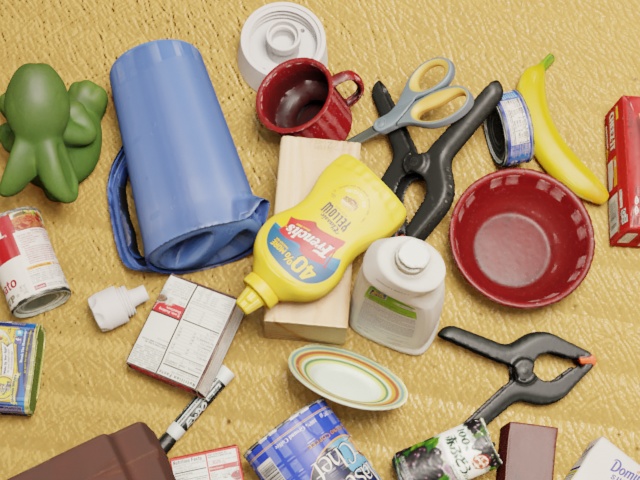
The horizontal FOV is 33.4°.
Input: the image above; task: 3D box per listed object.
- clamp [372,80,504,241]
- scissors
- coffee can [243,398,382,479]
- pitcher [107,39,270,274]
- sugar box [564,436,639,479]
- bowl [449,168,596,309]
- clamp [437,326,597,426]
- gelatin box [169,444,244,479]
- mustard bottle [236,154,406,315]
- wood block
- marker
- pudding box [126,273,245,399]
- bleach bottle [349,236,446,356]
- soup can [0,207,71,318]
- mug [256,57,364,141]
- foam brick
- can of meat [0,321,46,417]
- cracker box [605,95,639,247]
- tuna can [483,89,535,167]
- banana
[{"bbox_3d":[0.107,-0.089,1.207,0.165,0.036,0.210,14,84,37],"label":"clamp"},{"bbox_3d":[0.078,-0.148,1.209,0.202,0.016,0.096,-12,61,27],"label":"scissors"},{"bbox_3d":[0.003,0.246,1.081,0.102,0.103,0.140,-34,77,-12],"label":"coffee can"},{"bbox_3d":[-0.162,-0.089,1.173,0.149,0.145,0.243,-11,70,-19],"label":"pitcher"},{"bbox_3d":[0.276,0.302,1.108,0.093,0.048,0.176,39,72,9],"label":"sugar box"},{"bbox_3d":[0.220,0.004,1.190,0.162,0.055,0.162,1,73,-2],"label":"bowl"},{"bbox_3d":[0.210,0.134,1.156,0.171,0.039,0.120,-17,90,-9],"label":"clamp"},{"bbox_3d":[-0.113,0.264,1.109,0.073,0.030,0.089,-11,74,-4],"label":"gelatin box"},{"bbox_3d":[-0.010,0.006,1.082,0.191,0.058,0.096,-42,80,-12],"label":"mustard bottle"},{"bbox_3d":[-0.008,0.001,1.162,0.090,0.091,0.206,5,73,-1],"label":"wood block"},{"bbox_3d":[-0.137,0.184,1.138,0.020,0.020,0.121,39,75,9],"label":"marker"},{"bbox_3d":[-0.142,0.102,1.144,0.090,0.039,0.113,20,75,17],"label":"pudding box"},{"bbox_3d":[0.086,0.051,1.067,0.102,0.251,0.068,20,73,3],"label":"bleach bottle"},{"bbox_3d":[-0.317,0.025,1.153,0.068,0.068,0.102,-23,76,-9],"label":"soup can"},{"bbox_3d":[-0.004,-0.151,1.198,0.117,0.081,0.093,-31,60,10],"label":"mug"},{"bbox_3d":[0.216,0.235,1.122,0.053,0.051,0.078,9,72,1],"label":"foam brick"},{"bbox_3d":[-0.339,0.134,1.124,0.084,0.057,0.102,4,73,-4],"label":"can of meat"},{"bbox_3d":[0.440,-0.073,1.216,0.213,0.072,0.164,4,73,-3],"label":"cracker box"},{"bbox_3d":[0.214,-0.127,1.214,0.033,0.086,0.086,-12,74,-5],"label":"tuna can"},{"bbox_3d":[0.271,-0.126,1.241,0.069,0.037,0.198,-17,74,4],"label":"banana"}]
